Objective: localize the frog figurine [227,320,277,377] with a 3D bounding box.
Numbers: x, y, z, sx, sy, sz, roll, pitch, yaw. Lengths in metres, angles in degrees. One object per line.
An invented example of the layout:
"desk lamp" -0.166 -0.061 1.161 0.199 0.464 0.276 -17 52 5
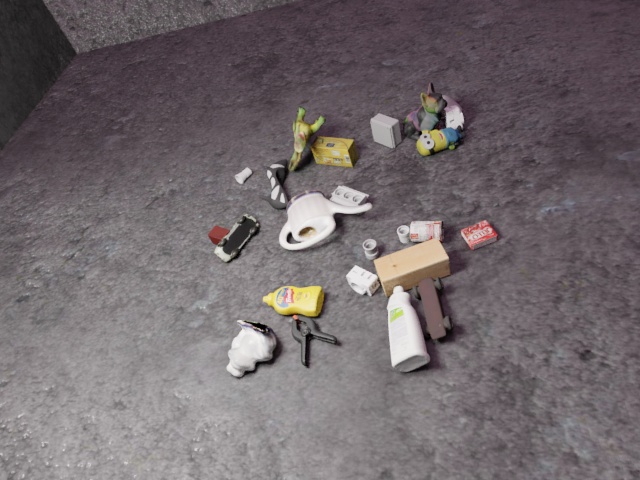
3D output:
"frog figurine" -0.201 0.326 1.516 0.138 0.122 0.159 13 89 20

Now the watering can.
"watering can" 0.005 -0.091 1.800 0.346 0.102 0.229 -27 44 8

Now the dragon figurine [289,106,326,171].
"dragon figurine" -0.084 -0.395 2.082 0.122 0.409 0.244 24 86 -6
